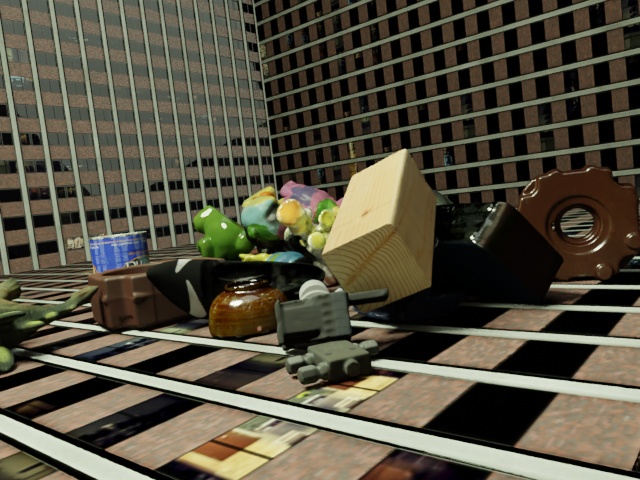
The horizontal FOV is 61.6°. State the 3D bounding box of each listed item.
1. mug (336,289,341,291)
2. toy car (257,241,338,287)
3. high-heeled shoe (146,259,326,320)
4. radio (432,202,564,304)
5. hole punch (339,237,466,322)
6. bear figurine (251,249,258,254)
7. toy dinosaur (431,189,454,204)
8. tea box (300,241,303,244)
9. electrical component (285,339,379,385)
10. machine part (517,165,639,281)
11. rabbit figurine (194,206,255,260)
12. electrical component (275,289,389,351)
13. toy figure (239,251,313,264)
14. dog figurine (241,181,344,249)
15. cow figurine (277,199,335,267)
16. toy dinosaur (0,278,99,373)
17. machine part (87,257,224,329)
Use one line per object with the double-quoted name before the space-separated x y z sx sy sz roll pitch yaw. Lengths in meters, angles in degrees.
"mug" 0.062 0.062 0.794 0.109 0.081 0.107 -40 4 -16
"toy car" -0.036 0.032 1.045 0.089 0.053 0.202 -8 29 -44
"high-heeled shoe" -0.110 0.057 0.779 0.145 0.086 0.248 -27 -29 32
"radio" 0.192 0.015 0.734 0.073 0.131 0.230 -56 23 -18
"hole punch" 0.106 0.064 0.684 0.116 0.092 0.142 -41 23 -24
"bear figurine" -0.155 0.032 1.199 0.196 0.132 0.120 -3 -26 -4
"toy dinosaur" 0.209 -0.042 1.127 0.131 0.192 0.405 -12 5 -34
"tea box" -0.004 0.001 1.227 0.098 0.068 0.169 -9 -25 -18
"electrical component" 0.018 0.111 0.494 0.094 0.021 0.063 -7 4 -22
"machine part" 0.374 -0.024 0.781 0.180 0.179 0.056 -5 6 23
"rabbit figurine" -0.200 0.046 1.063 0.159 0.170 0.121 36 0 41
"electrical component" 0.014 0.083 0.562 0.119 0.048 0.074 -6 -17 -4
"toy figure" -0.074 0.060 0.953 0.089 0.082 0.180 4 -9 -43
"dog figurine" -0.011 -0.035 0.970 0.219 0.108 0.191 15 29 41
"cow figurine" -0.002 -0.005 0.892 0.167 0.068 0.098 36 -17 -5
"toy dinosaur" -0.495 0.123 0.635 0.471 0.105 0.199 -16 12 -38
"machine part" -0.266 0.084 0.888 0.201 0.087 0.202 -9 3 -34
